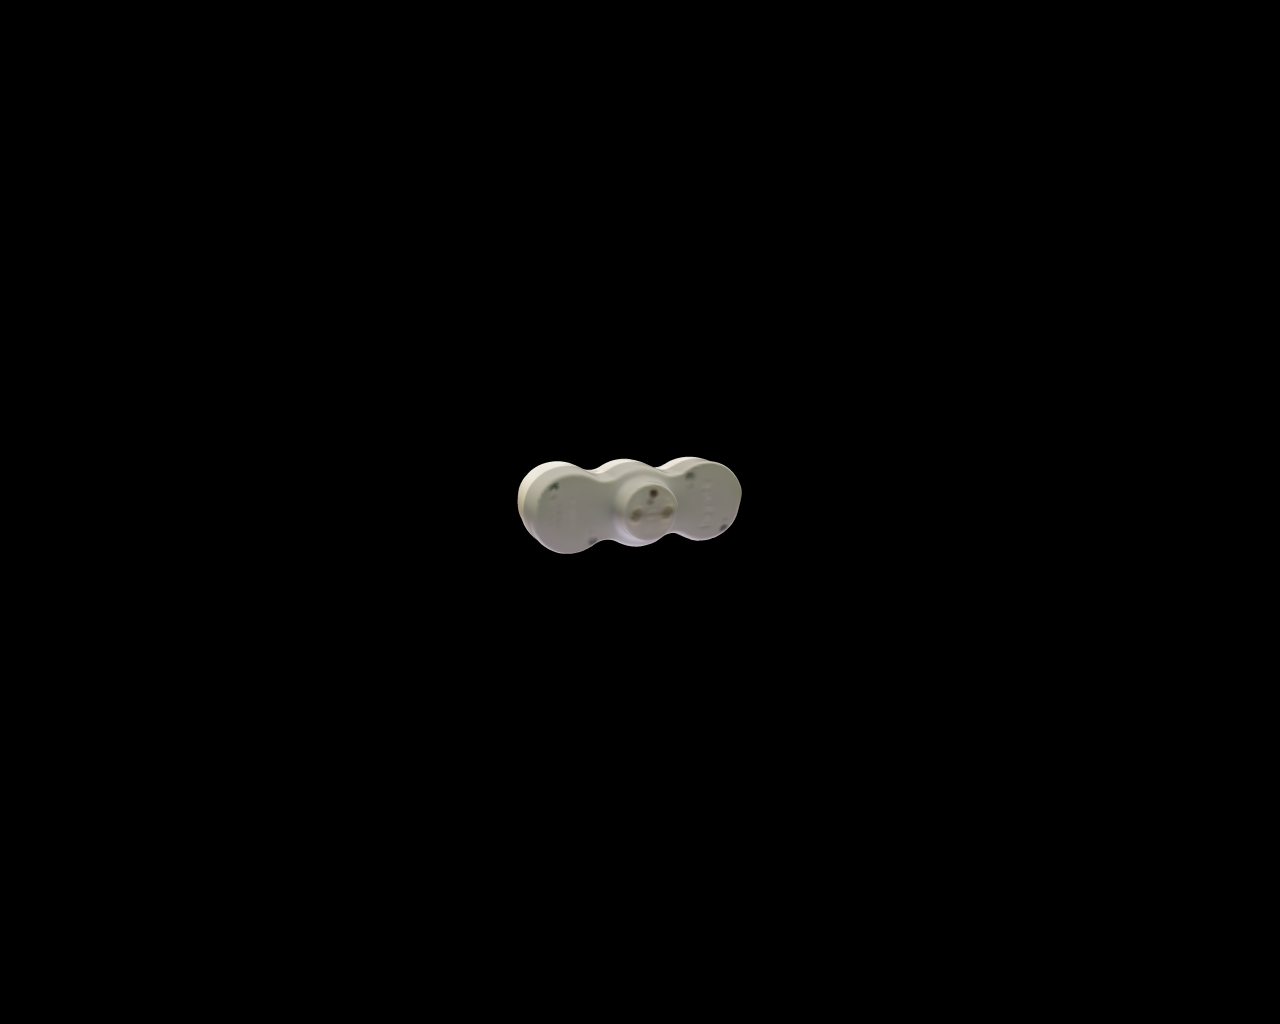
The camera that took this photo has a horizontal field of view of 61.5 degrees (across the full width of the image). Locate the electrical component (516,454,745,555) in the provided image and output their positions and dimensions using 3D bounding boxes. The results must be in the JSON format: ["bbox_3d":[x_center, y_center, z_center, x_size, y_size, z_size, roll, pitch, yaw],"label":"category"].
[{"bbox_3d":[0.001,-0.003,0.650,0.138,0.052,0.074,-4,12,-20],"label":"electrical component"}]
